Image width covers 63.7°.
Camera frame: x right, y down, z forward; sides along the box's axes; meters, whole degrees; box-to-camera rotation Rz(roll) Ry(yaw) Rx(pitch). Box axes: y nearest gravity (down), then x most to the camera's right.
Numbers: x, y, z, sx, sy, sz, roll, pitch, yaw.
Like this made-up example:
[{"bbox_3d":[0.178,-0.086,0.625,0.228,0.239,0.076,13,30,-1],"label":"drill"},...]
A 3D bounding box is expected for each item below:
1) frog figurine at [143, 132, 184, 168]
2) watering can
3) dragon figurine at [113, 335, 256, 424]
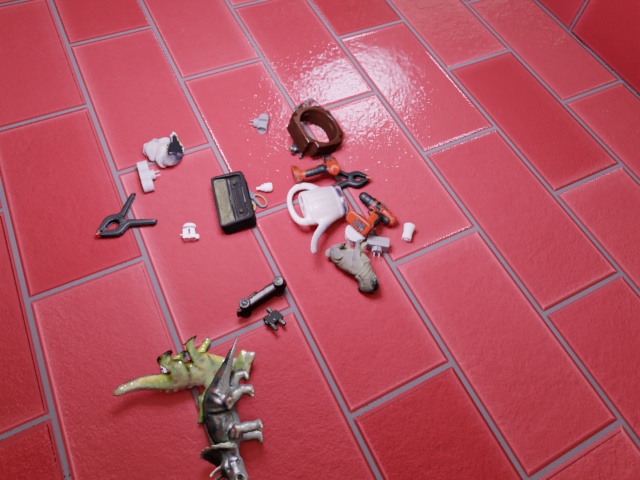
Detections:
[{"bbox_3d":[-0.628,-0.348,2.052,0.158,0.121,0.140,-17,65,26],"label":"frog figurine"},{"bbox_3d":[0.006,-0.097,1.931,0.225,0.101,0.355,-14,51,-13],"label":"watering can"},{"bbox_3d":[-0.387,0.443,1.578,0.414,0.120,0.245,-31,75,-22],"label":"dragon figurine"}]
